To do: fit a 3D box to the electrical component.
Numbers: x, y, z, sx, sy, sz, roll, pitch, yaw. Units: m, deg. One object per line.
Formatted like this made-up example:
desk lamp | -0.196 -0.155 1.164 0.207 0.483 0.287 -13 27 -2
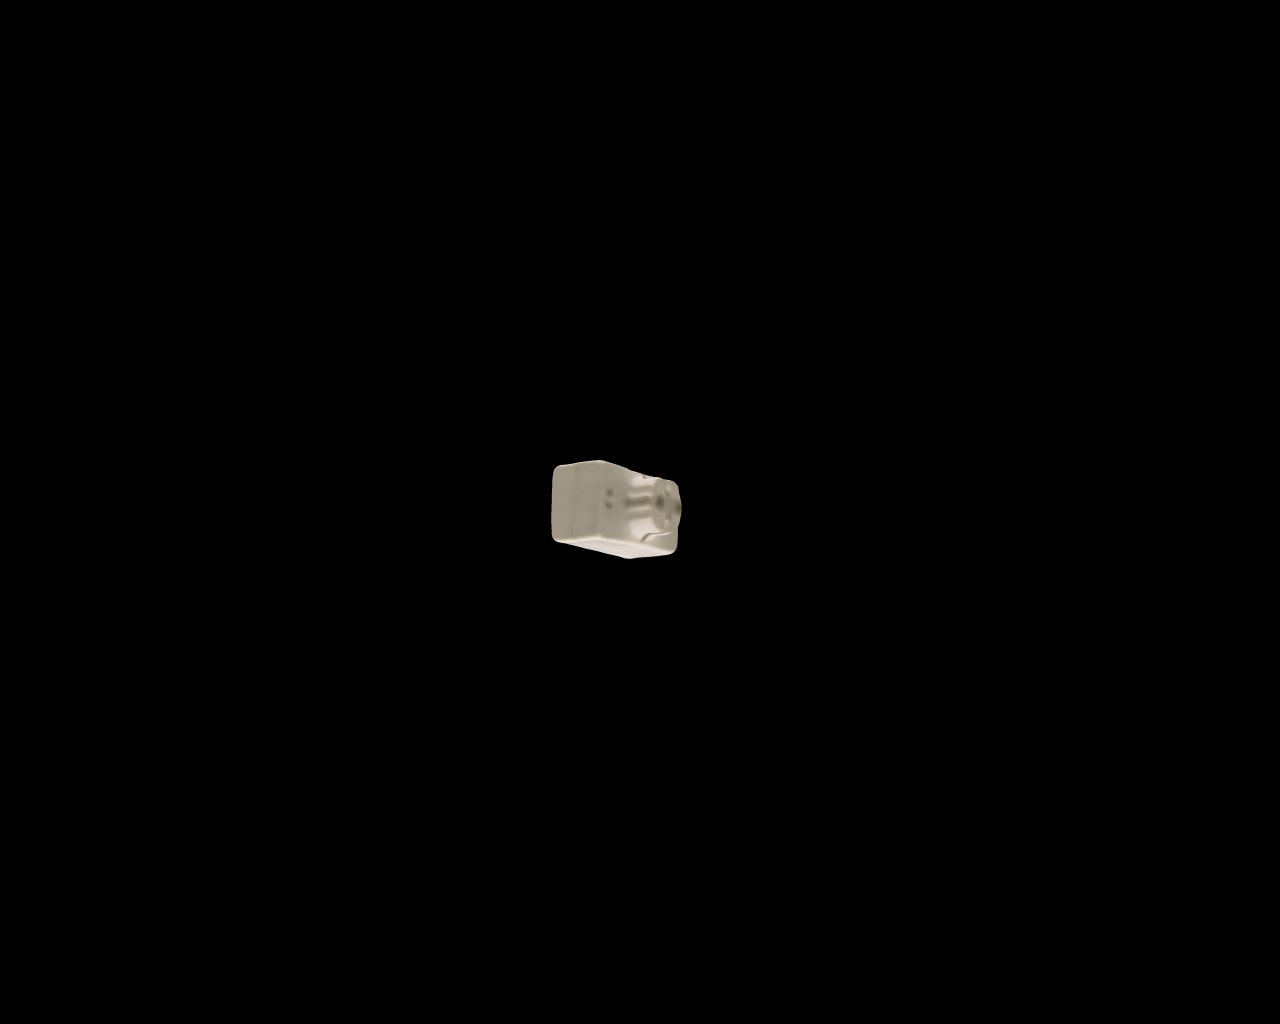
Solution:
electrical component | 0.001 -0.003 0.650 0.075 0.047 0.083 -8 -14 35
